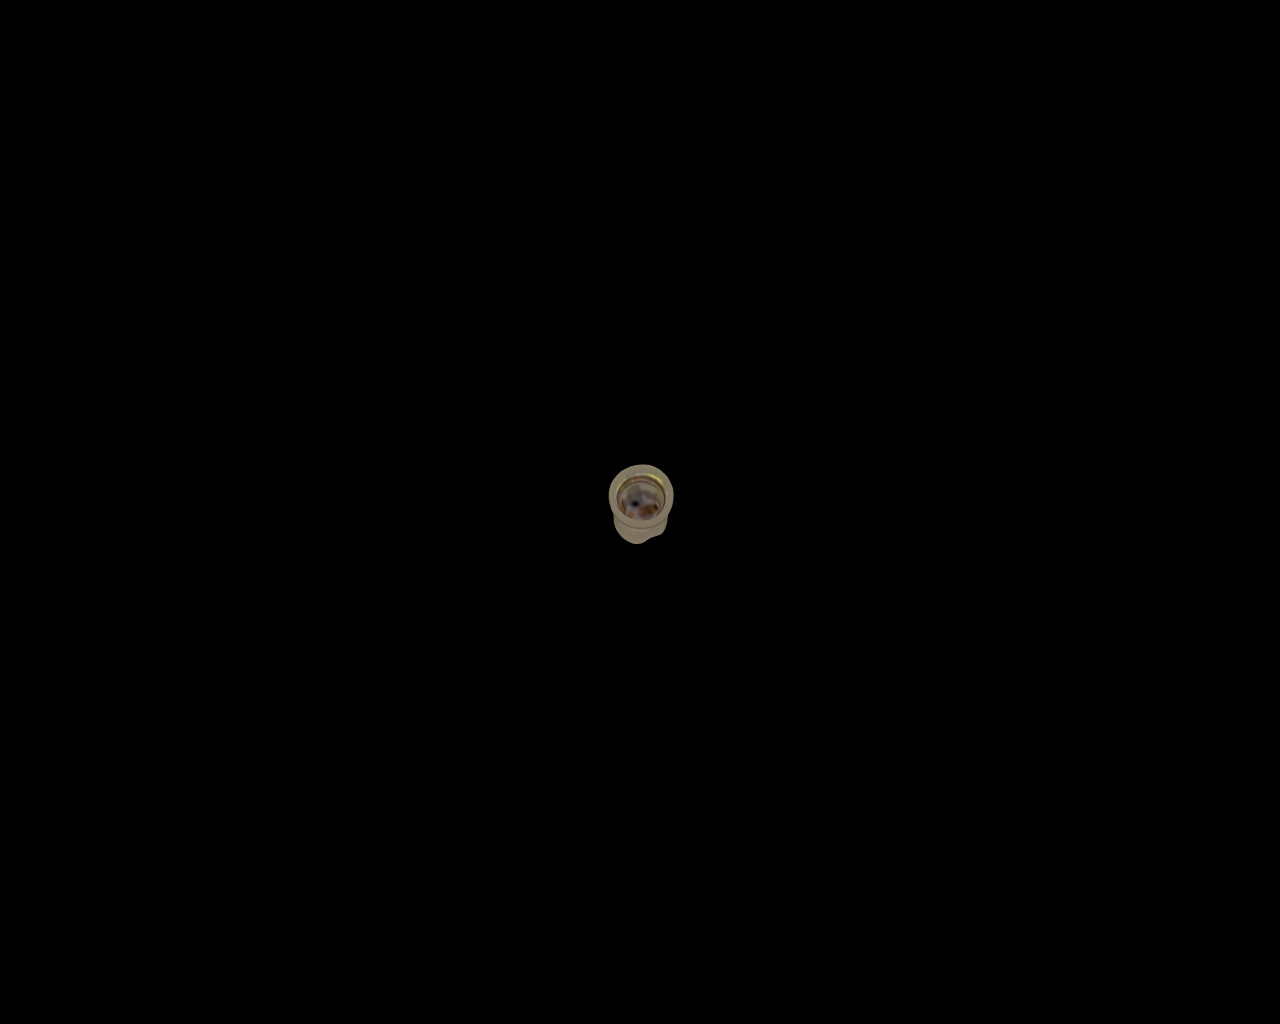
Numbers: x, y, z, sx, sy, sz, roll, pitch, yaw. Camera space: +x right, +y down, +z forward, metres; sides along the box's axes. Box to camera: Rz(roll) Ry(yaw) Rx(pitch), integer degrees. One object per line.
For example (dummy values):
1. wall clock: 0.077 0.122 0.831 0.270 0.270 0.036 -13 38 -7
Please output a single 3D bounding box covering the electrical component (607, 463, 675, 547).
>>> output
1. electrical component: 0.001 -0.003 0.650 0.040 0.040 0.046 0 -23 0
